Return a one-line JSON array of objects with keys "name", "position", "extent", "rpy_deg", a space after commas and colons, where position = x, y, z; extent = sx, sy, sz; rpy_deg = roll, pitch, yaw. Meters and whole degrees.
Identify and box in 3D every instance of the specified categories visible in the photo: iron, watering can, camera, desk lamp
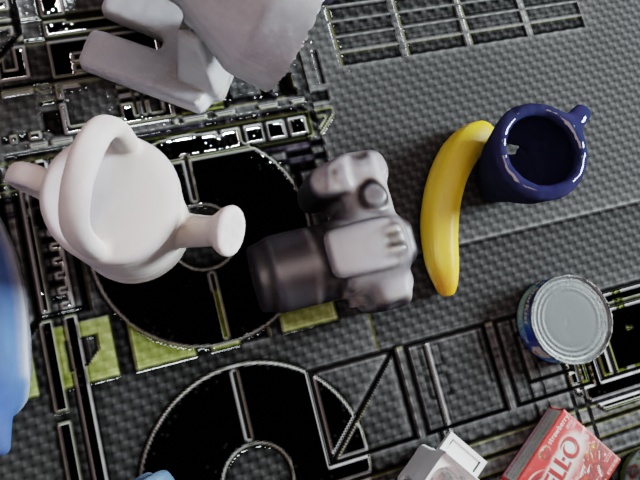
[{"name": "iron", "position": [-0.298, 0.039, 0.420], "extent": [0.119, 0.141, 0.258], "rpy_deg": [-7, 81, -11]}, {"name": "watering can", "position": [-0.146, -0.028, 0.432], "extent": [0.173, 0.194, 0.101], "rpy_deg": [-5, 80, -11]}, {"name": "camera", "position": [0.005, 0.002, 0.501], "extent": [0.137, 0.100, 0.143], "rpy_deg": [-13, 82, -12]}, {"name": "desk lamp", "position": [-0.102, -0.186, 0.460], "extent": [0.203, 0.213, 0.118], "rpy_deg": [18, 77, -6]}]

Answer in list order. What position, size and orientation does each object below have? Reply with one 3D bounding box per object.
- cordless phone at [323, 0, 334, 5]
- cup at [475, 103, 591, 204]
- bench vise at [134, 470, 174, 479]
[{"name": "cordless phone", "position": [-0.026, -0.303, 0.510], "extent": [0.094, 0.185, 0.147], "rpy_deg": [-19, 83, -13]}, {"name": "cup", "position": [0.200, -0.081, 0.554], "extent": [0.118, 0.095, 0.092], "rpy_deg": [-41, 88, -14]}, {"name": "bench vise", "position": [-0.069, 0.258, 0.379], "extent": [0.207, 0.219, 0.121], "rpy_deg": [38, 76, -1]}]
